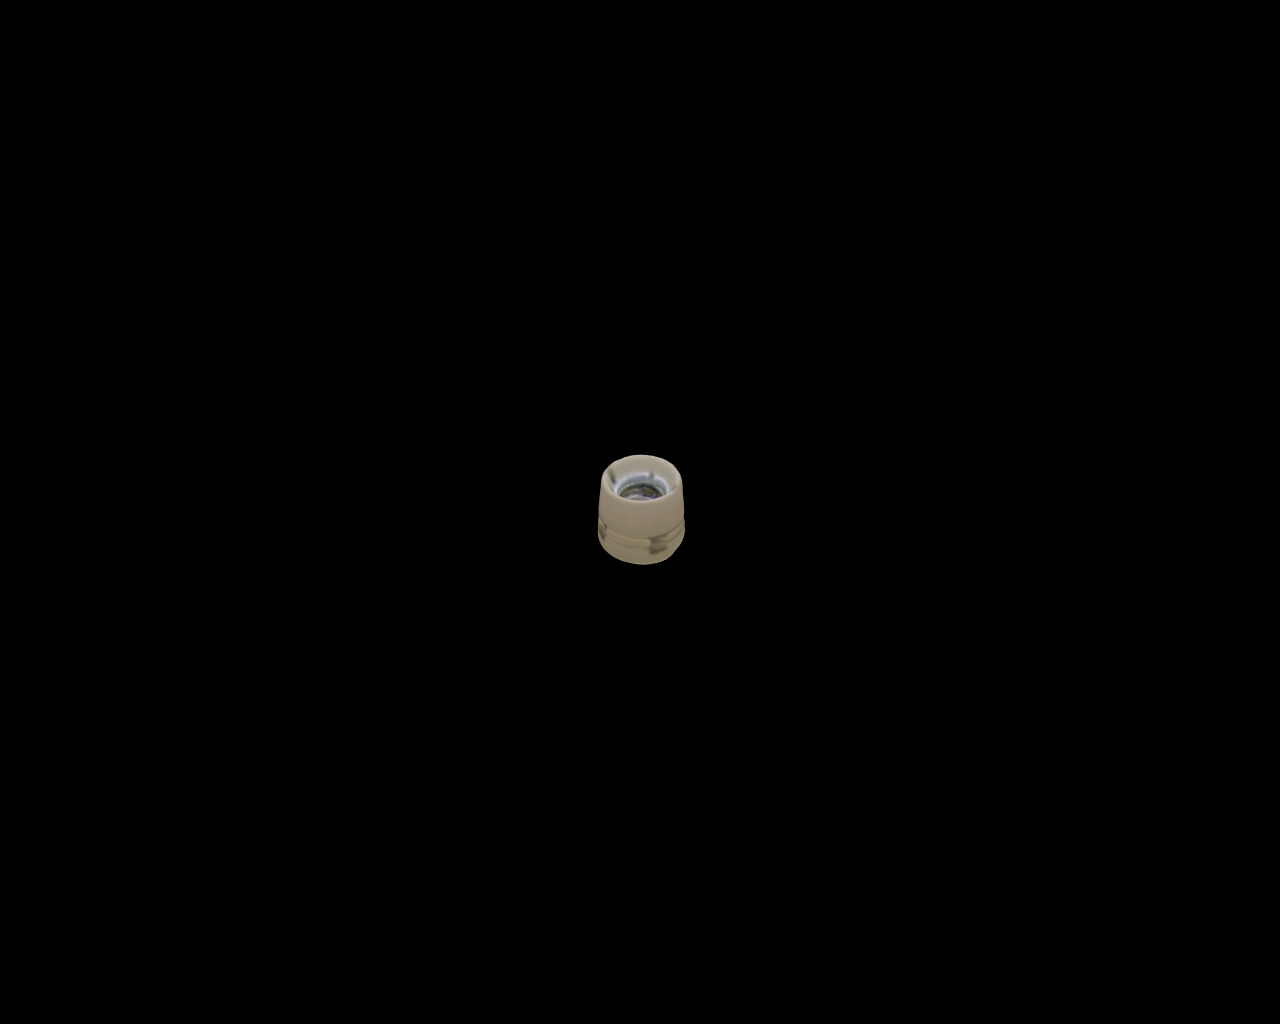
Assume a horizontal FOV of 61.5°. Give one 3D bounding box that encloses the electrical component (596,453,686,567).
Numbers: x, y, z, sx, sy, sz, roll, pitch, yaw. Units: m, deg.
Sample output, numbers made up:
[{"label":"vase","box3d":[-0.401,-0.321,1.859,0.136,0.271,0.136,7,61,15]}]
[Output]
[{"label":"electrical component","box3d":[0.001,-0.003,0.650,0.055,0.047,0.055,0,39,0]}]
